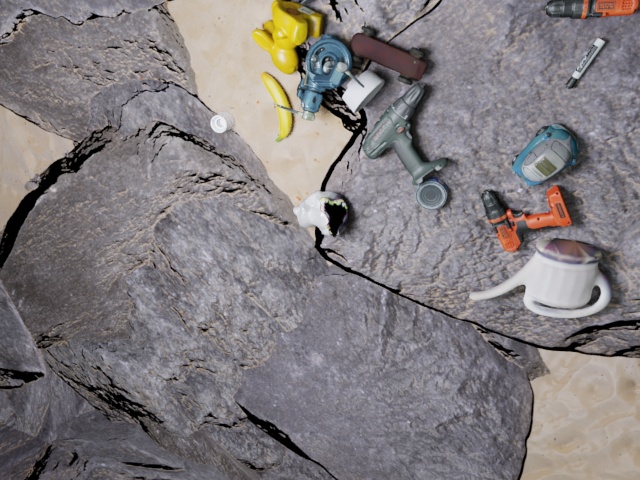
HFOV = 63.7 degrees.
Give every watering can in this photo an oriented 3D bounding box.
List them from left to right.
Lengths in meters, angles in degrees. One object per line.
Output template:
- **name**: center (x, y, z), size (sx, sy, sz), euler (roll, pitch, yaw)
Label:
- **watering can**: center (0.580, 0.099, 1.339), size (0.348, 0.106, 0.220), euler (6, 115, 9)

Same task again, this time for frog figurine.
- **frog figurine**: center (0.005, -0.075, 1.483), size (0.159, 0.124, 0.136), euler (1, 130, 58)
